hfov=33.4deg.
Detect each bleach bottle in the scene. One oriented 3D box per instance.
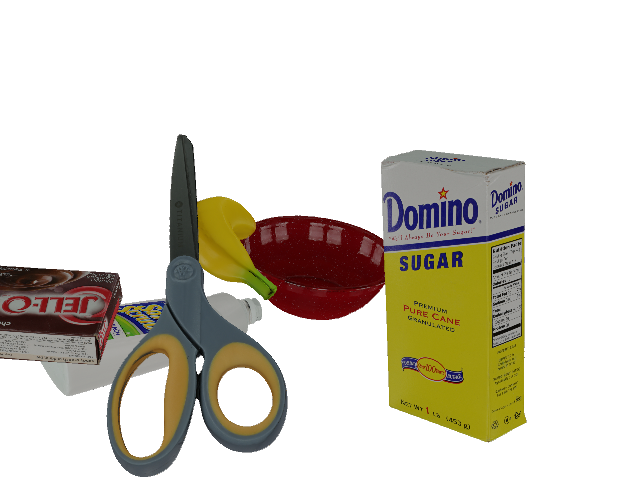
[{"bbox_3d":[-0.186,0.102,1.212,0.250,0.068,0.103,-13,32,-30],"label":"bleach bottle"}]

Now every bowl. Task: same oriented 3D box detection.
[{"bbox_3d":[-0.005,0.032,1.055,0.162,0.055,0.162,7,25,-4],"label":"bowl"}]

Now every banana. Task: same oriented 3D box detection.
[{"bbox_3d":[-0.075,-0.002,0.813,0.069,0.037,0.198,45,7,-16],"label":"banana"}]

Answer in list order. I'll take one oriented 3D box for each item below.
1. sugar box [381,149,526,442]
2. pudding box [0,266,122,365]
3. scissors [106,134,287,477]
[{"bbox_3d":[0.086,0.033,0.696,0.048,0.176,0.094,-18,19,-39],"label":"sugar box"},{"bbox_3d":[-0.235,0.063,0.916,0.113,0.039,0.090,2,32,2],"label":"pudding box"},{"bbox_3d":[-0.053,0.028,0.550,0.096,0.201,0.016,8,-33,8],"label":"scissors"}]
